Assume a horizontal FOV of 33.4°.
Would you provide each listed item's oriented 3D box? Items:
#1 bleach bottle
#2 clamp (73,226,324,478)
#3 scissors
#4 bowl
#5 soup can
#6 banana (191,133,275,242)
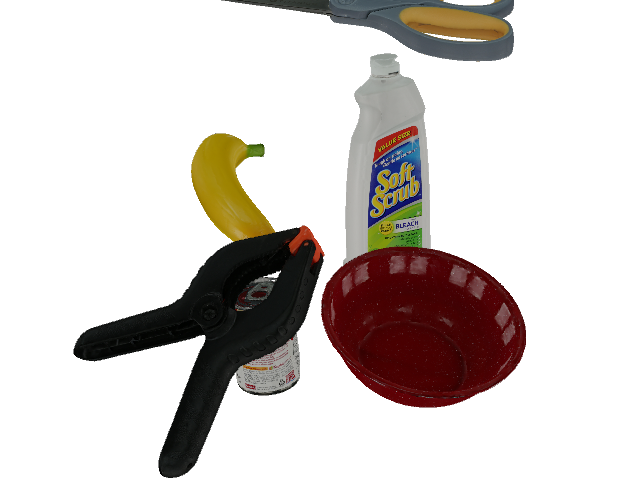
[{"bbox_3d":[0.069,-0.079,1.180,0.102,0.251,0.068,-10,23,-12],"label":"bleach bottle"},{"bbox_3d":[-0.062,0.063,0.663,0.171,0.120,0.039,-35,-26,2],"label":"clamp"},{"bbox_3d":[0.032,-0.151,0.668,0.202,0.016,0.096,20,43,25],"label":"scissors"},{"bbox_3d":[0.077,0.078,0.845,0.162,0.055,0.162,5,41,-4],"label":"bowl"},{"bbox_3d":[-0.057,0.097,1.085,0.068,0.102,0.068,-5,24,2],"label":"soup can"},{"bbox_3d":[-0.074,-0.048,0.900,0.069,0.037,0.198,4,30,-9],"label":"banana"}]
